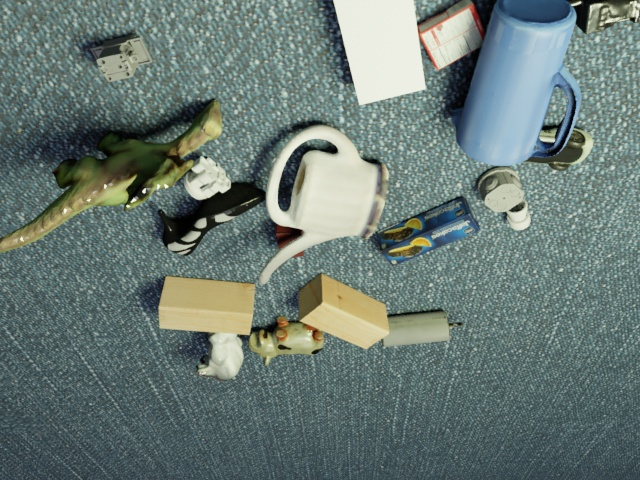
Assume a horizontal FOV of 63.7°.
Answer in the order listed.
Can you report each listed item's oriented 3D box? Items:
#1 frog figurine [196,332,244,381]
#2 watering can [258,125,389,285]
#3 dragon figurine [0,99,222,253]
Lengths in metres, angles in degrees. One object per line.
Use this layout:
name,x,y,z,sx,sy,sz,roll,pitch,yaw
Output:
frog figurine,-0.238,0.269,1.307,0.123,0.137,0.158,31,98,14
watering can,0.003,-0.049,0.977,0.224,0.106,0.340,9,119,-11
dragon figurine,-0.312,-0.093,0.804,0.243,0.417,0.120,6,135,51
